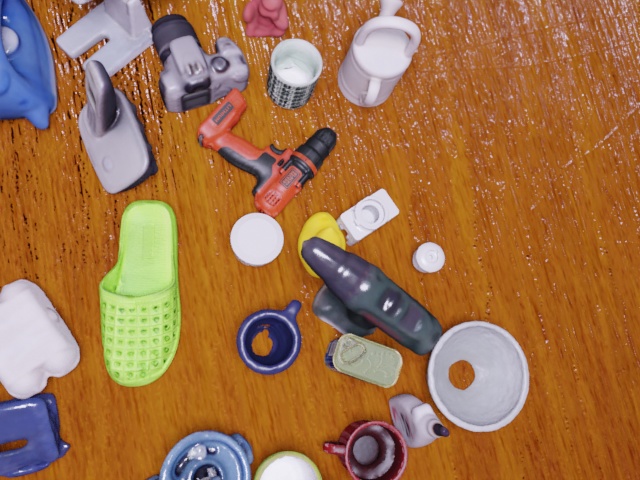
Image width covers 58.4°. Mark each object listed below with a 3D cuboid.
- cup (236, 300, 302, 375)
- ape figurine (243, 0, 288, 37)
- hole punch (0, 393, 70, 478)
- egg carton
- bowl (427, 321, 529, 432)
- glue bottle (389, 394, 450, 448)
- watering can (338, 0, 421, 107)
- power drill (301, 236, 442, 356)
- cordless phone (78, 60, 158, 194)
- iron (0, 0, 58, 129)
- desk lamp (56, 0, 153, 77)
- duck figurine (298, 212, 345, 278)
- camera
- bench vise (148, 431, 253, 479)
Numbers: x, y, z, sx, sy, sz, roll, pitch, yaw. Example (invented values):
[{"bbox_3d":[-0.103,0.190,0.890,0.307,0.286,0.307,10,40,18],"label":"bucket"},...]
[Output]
[{"bbox_3d":[-0.071,0.140,0.845,0.092,0.095,0.118,36,74,-2],"label":"cup"},{"bbox_3d":[-0.085,-0.382,0.954,0.078,0.092,0.076,37,74,-2],"label":"ape figurine"},{"bbox_3d":[-0.400,0.260,0.754,0.109,0.091,0.101,-11,81,-13],"label":"hole punch"},{"bbox_3d":[-0.408,0.135,0.790,0.107,0.069,0.150,-36,87,-16],"label":"egg carton"},{"bbox_3d":[0.237,0.214,0.904,0.167,0.074,0.167,2,78,-11],"label":"bowl"},{"bbox_3d":[0.147,0.265,0.823,0.037,0.173,0.078,-18,82,-14],"label":"glue bottle"},{"bbox_3d":[0.096,-0.308,0.923,0.101,0.194,0.173,-9,80,-13],"label":"watering can"},{"bbox_3d":[0.055,0.086,0.824,0.230,0.208,0.076,33,74,-3],"label":"power drill"},{"bbox_3d":[-0.296,-0.158,0.815,0.094,0.185,0.147,-25,84,-15],"label":"cordless phone"},{"bbox_3d":[-0.465,-0.293,0.831,0.119,0.141,0.258,-8,80,-13],"label":"iron"},{"bbox_3d":[-0.297,-0.367,0.844,0.118,0.213,0.203,42,74,0],"label":"desk lamp"},{"bbox_3d":[0.008,0.003,0.895,0.077,0.086,0.104,2,78,-11],"label":"duck figurine"},{"bbox_3d":[-0.199,-0.294,0.907,0.143,0.100,0.137,-22,83,-15],"label":"camera"},{"bbox_3d":[-0.169,0.334,0.719,0.121,0.219,0.208,44,74,0],"label":"bench vise"}]
